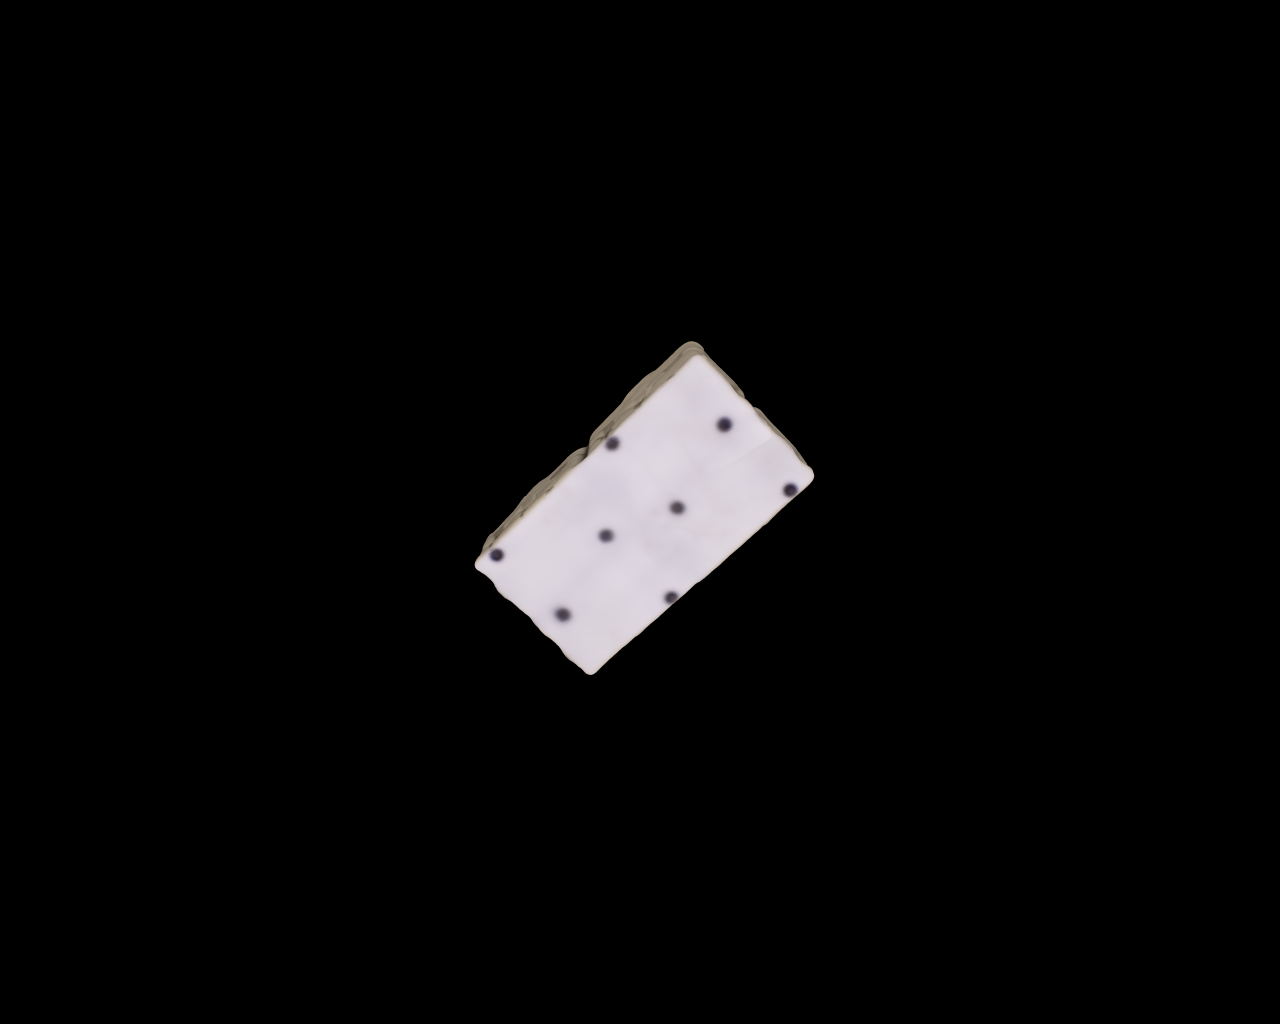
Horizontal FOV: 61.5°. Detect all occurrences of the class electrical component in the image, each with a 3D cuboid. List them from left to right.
[{"bbox_3d":[0.001,-0.003,0.650,0.186,0.105,0.060,-43,12,11],"label":"electrical component"}]
